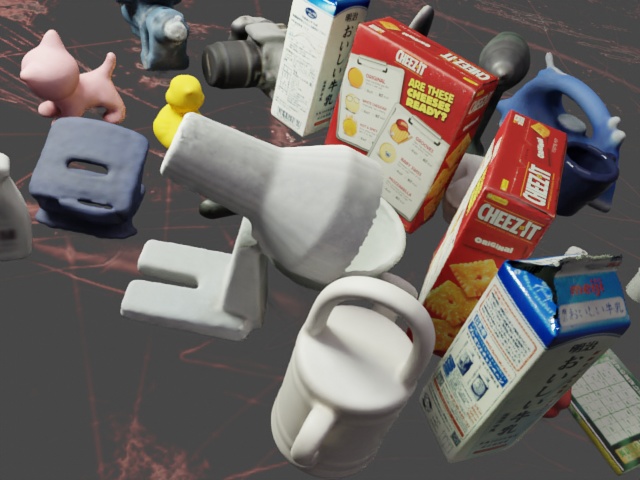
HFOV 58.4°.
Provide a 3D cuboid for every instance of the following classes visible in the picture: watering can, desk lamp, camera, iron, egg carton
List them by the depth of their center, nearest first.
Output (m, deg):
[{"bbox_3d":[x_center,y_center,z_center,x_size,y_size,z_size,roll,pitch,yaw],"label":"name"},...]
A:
[{"bbox_3d":[0.028,0.095,0.458,0.101,0.194,0.173,13,42,-5],"label":"watering can"},{"bbox_3d":[-0.067,-0.007,0.517,0.203,0.213,0.118,11,43,-8],"label":"desk lamp"},{"bbox_3d":[0.235,-0.061,0.787,0.150,0.069,0.107,10,43,-10],"label":"egg carton"},{"bbox_3d":[-0.113,-0.288,0.879,0.137,0.101,0.143,-14,51,-30],"label":"camera"},{"bbox_3d":[0.407,-0.179,0.917,0.119,0.141,0.257,-11,50,-28],"label":"iron"}]

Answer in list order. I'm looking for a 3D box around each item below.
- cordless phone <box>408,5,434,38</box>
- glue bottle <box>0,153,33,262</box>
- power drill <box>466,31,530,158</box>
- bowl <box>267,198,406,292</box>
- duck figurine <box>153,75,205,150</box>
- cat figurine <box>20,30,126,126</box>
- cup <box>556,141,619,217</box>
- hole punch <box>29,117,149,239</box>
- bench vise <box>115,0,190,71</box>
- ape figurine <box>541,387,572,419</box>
[{"bbox_3d":[0.110,-0.251,0.856,0.094,0.185,0.148,23,42,5],"label":"cordless phone"},{"bbox_3d":[-0.305,-0.049,0.508,0.078,0.173,0.037,-5,47,-24],"label":"glue bottle"},{"bbox_3d":[0.240,-0.201,0.832,0.075,0.208,0.230,23,42,6],"label":"power drill"},{"bbox_3d":[0.006,0.002,0.636,0.167,0.075,0.167,10,43,-9],"label":"bowl"},{"bbox_3d":[-0.174,-0.168,0.744,0.078,0.086,0.104,-6,47,-24],"label":"duck figurine"},{"bbox_3d":[-0.307,-0.198,0.705,0.128,0.118,0.067,-25,57,-37],"label":"cat figurine"},{"bbox_3d":[0.381,-0.086,0.845,0.118,0.095,0.091,-17,52,-32],"label":"cup"},{"bbox_3d":[-0.241,-0.066,0.609,0.109,0.091,0.101,11,43,-8],"label":"hole punch"},{"bbox_3d":[-0.230,-0.377,0.843,0.207,0.220,0.122,40,46,22],"label":"bench vise"},{"bbox_3d":[0.217,0.130,0.563,0.076,0.092,0.077,-19,54,-34],"label":"ape figurine"}]
